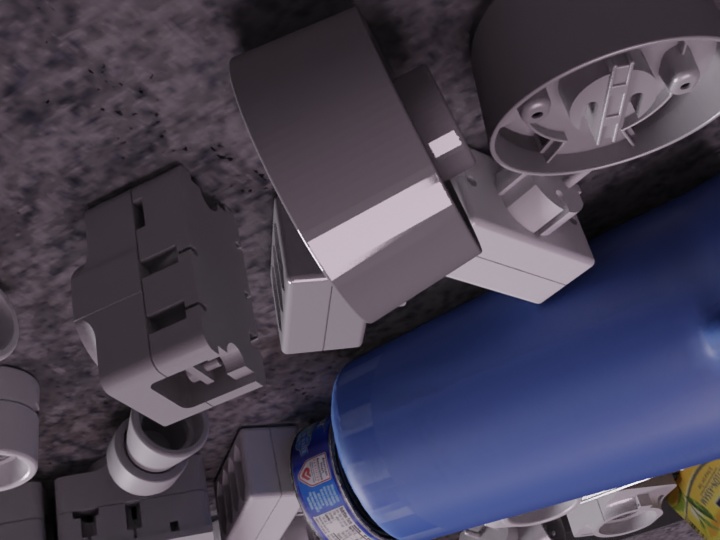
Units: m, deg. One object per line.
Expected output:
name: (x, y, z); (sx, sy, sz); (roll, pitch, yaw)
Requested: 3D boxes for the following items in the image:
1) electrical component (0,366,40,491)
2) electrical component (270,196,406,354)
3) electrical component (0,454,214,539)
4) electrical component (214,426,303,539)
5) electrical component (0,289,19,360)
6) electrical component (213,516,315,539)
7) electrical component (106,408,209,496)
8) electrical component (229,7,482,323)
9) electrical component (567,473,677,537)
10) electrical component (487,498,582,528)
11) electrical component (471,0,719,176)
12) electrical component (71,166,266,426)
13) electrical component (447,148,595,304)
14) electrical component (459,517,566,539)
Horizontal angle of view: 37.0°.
electrical component: (-0.192, 0.083, 0.551); (0.055, 0.047, 0.055); (-10, 147, -7)
electrical component: (0.000, 0.000, 0.497); (0.077, 0.047, 0.065); (-5, 147, -10)
electrical component: (-0.187, 0.171, 0.675); (0.186, 0.060, 0.105); (-8, 147, -10)
electrical component: (-0.047, 0.140, 0.693); (0.076, 0.047, 0.083); (0, 145, -22)
electrical component: (-0.187, 0.031, 0.477); (0.055, 0.045, 0.045); (-30, 144, 23)
electrical component: (-0.075, 0.188, 0.759); (0.077, 0.044, 0.079); (-15, 147, 1)
electrical component: (-0.115, 0.097, 0.604); (0.045, 0.045, 0.055); (6, 142, -29)
electrical component: (0.006, -0.042, 0.387); (0.060, 0.108, 0.108); (-27, 146, 8)
electrical component: (0.194, 0.166, 0.819); (0.050, 0.055, 0.089); (-2, 145, -19)
electrical component: (0.117, 0.138, 0.743); (0.054, 0.059, 0.095); (1, 144, -23)
electrical component: (0.092, -0.073, 0.407); (0.099, 0.064, 0.099); (-10, 147, -7)
electrical component: (-0.081, 0.012, 0.447); (0.056, 0.089, 0.050); (-23, 146, 14)
electrical component: (0.073, -0.031, 0.481); (0.083, 0.047, 0.076); (16, 137, -38)
electrical component: (0.114, 0.215, 0.873); (0.077, 0.044, 0.079); (-32, 144, 25)
